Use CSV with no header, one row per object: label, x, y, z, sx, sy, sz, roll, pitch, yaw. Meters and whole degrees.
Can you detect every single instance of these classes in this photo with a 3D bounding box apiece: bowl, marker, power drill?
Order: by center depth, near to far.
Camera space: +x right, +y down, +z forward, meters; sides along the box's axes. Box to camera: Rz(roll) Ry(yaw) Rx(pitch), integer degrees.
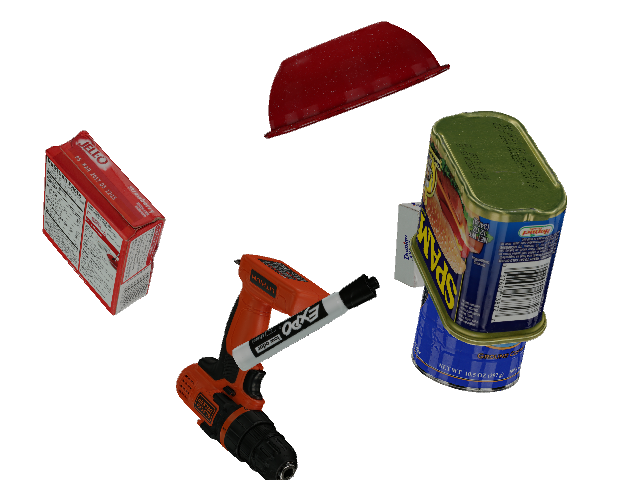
marker,-0.010,0.060,0.784,0.121,0.020,0.020,-30,-7,11
bowl,0.020,-0.136,0.868,0.162,0.055,0.162,-21,8,3
power drill,-0.059,0.122,1.056,0.057,0.188,0.185,13,15,-46

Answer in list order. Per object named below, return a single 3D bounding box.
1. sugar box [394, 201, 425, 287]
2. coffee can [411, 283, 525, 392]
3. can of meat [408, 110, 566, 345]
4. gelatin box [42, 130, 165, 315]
sugar box,0.172,-0.002,1.249,0.175,0.093,0.048,-8,18,-31
coffee can,0.144,0.052,0.974,0.103,0.140,0.103,6,21,-3
can of meat,0.088,-0.009,0.569,0.057,0.084,0.102,-4,38,-11
gelatin box,-0.128,-0.009,0.619,0.030,0.073,0.089,-34,-18,-32
